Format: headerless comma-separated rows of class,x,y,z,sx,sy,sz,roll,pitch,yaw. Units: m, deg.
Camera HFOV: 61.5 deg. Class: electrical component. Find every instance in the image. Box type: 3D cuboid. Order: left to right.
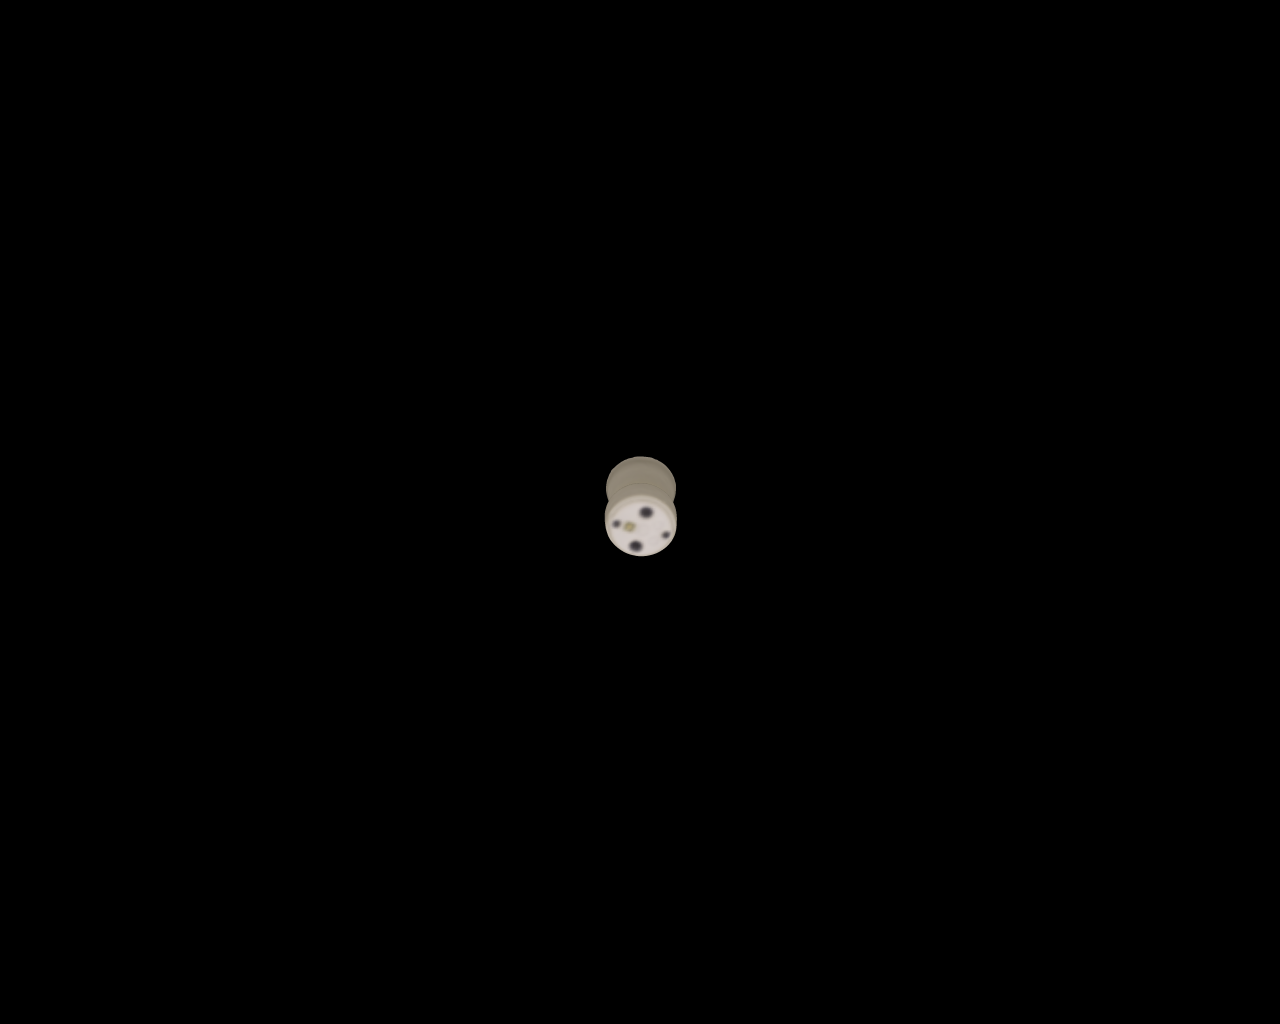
electrical component,0.001,-0.003,0.650,0.045,0.044,0.055,0,29,0
